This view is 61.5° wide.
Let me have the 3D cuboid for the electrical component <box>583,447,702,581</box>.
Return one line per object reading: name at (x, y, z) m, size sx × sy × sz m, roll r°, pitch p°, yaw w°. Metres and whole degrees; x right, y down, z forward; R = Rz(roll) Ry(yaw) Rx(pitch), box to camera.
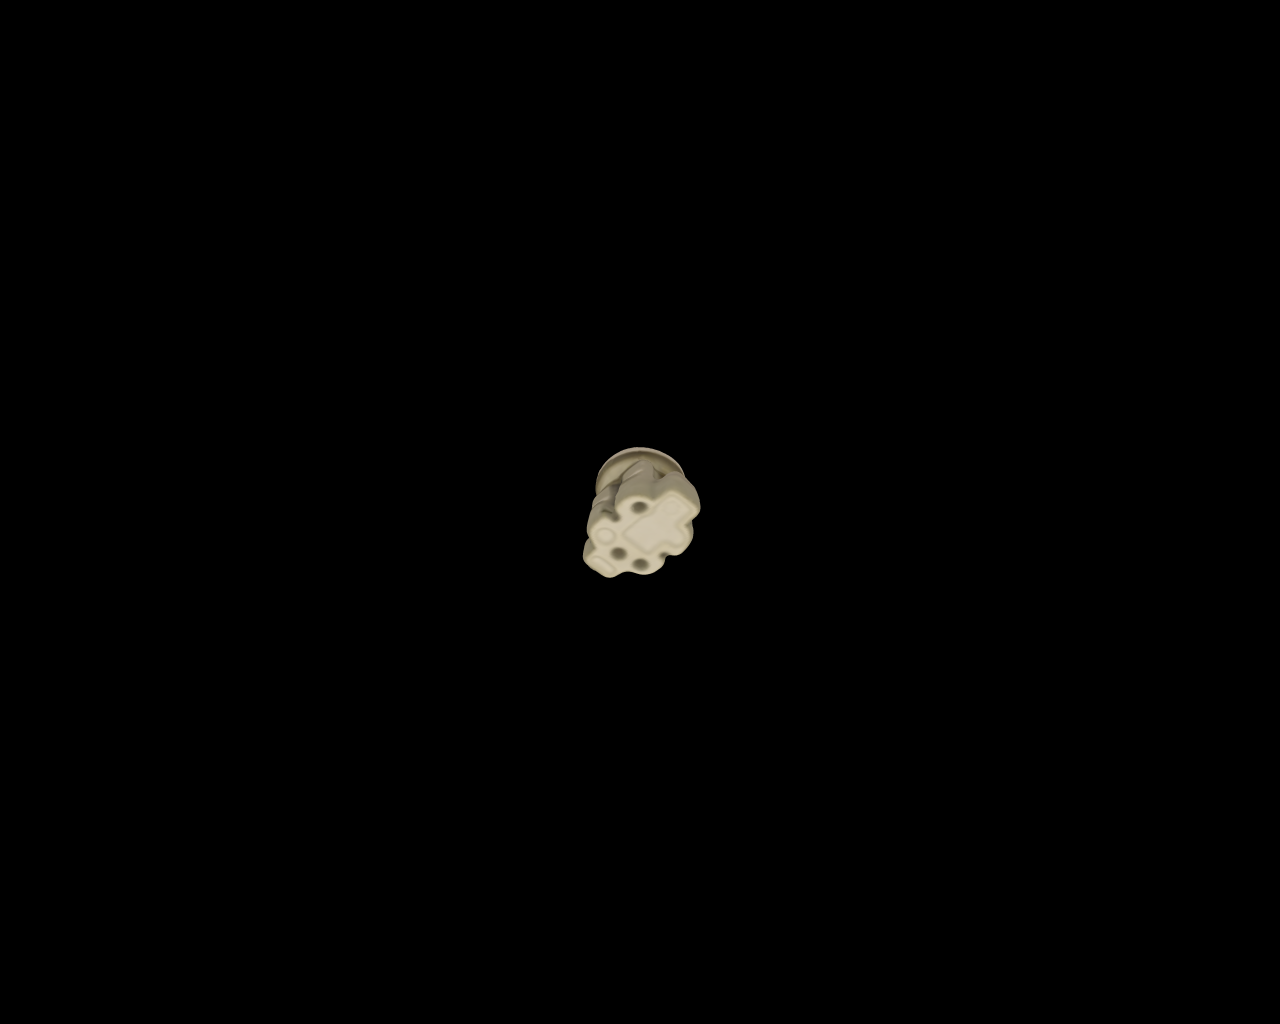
electrical component at (0.001, -0.003, 0.650) m, size 0.058 × 0.057 × 0.078 m, roll 39°, pitch -62°, yaw -25°
